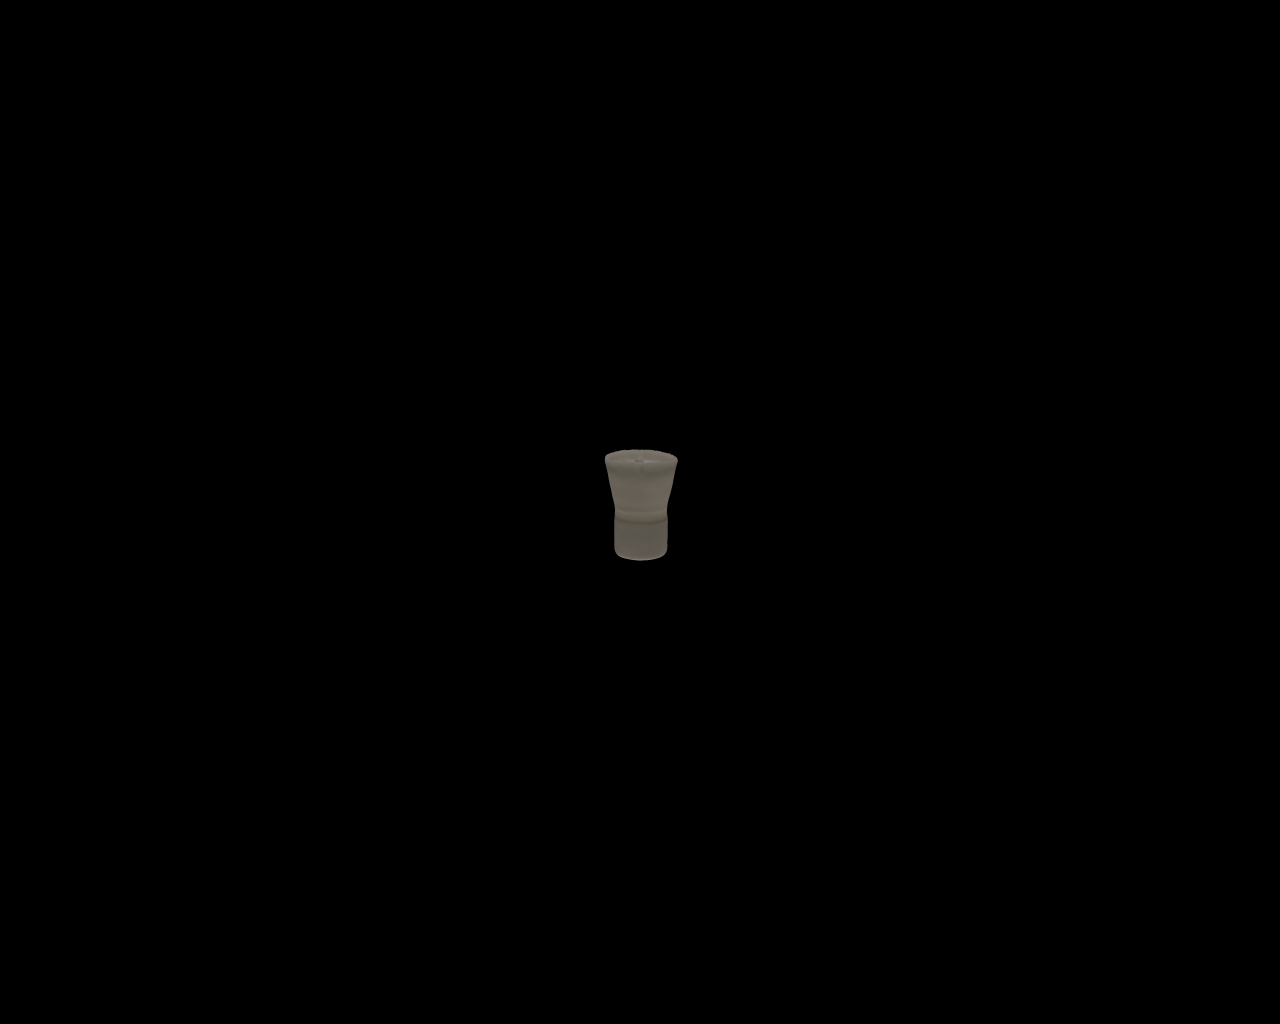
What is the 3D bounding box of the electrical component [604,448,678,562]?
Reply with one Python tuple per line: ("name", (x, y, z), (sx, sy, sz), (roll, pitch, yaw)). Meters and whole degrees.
("electrical component", (0.001, -0.003, 0.650), (0.044, 0.065, 0.044), (0, 15, 0))
